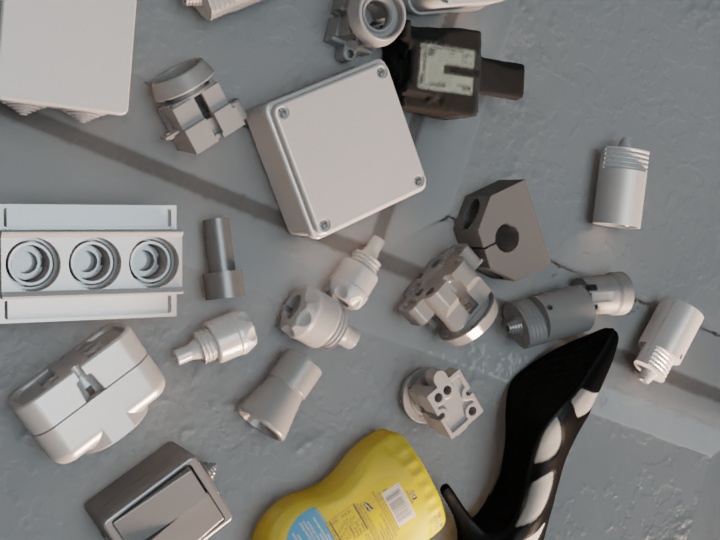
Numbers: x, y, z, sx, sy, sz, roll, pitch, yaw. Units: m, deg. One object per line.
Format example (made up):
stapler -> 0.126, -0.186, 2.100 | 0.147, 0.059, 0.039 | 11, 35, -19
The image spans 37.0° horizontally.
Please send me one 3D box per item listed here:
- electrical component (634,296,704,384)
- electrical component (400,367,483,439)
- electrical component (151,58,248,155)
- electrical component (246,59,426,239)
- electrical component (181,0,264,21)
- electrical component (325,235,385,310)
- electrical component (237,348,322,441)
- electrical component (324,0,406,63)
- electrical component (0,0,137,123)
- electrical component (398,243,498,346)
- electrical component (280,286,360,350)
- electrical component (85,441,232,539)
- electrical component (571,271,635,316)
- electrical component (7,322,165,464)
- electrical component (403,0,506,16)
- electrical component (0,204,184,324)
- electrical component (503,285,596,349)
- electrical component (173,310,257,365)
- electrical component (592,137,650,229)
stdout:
electrical component -> 0.287, 0.071, 1.016 | 0.043, 0.043, 0.081 | 37, 77, -25
electrical component -> 0.064, 0.107, 0.894 | 0.048, 0.055, 0.066 | -38, 110, -21
electrical component -> -0.121, -0.121, 0.786 | 0.066, 0.048, 0.055 | -36, 117, -21
electrical component -> -0.018, -0.094, 0.835 | 0.109, 0.056, 0.108 | -26, 105, -24
electrical component -> -0.095, -0.213, 0.794 | 0.081, 0.043, 0.043 | -29, 106, -23
electrical component -> 0.000, 0.000, 0.865 | 0.035, 0.035, 0.061 | 39, 74, -25
electrical component -> -0.060, 0.094, 0.836 | 0.044, 0.044, 0.065 | 44, 69, -23
electrical component -> 0.005, -0.197, 0.841 | 0.048, 0.055, 0.066 | 16, 86, -28
electrical component -> -0.205, -0.153, 0.736 | 0.100, 0.048, 0.099 | 4, 92, -28
electrical component -> 0.078, 0.025, 0.895 | 0.078, 0.058, 0.057 | -48, 110, -17
electrical component -> -0.029, 0.042, 0.847 | 0.062, 0.043, 0.043 | 30, 80, -28
electrical component -> -0.141, 0.173, 0.787 | 0.096, 0.061, 0.061 | -36, 109, -21
electrical component -> 0.220, 0.022, 0.981 | 0.046, 0.040, 0.040 | -3, 95, -22
electrical component -> -0.190, 0.089, 0.759 | 0.095, 0.054, 0.059 | -38, 110, -21
electrical component -> 0.072, -0.267, 0.871 | 0.078, 0.057, 0.113 | -11, 99, -27
electrical component -> -0.191, -0.006, 0.746 | 0.121, 0.063, 0.078 | -1, 94, -28
electrical component -> 0.162, 0.042, 0.948 | 0.081, 0.043, 0.043 | -13, 99, -26
electrical component -> -0.111, 0.055, 0.810 | 0.061, 0.035, 0.035 | -22, 104, -22
electrical component -> 0.238, -0.080, 0.980 | 0.043, 0.043, 0.081 | 7, 90, -28
